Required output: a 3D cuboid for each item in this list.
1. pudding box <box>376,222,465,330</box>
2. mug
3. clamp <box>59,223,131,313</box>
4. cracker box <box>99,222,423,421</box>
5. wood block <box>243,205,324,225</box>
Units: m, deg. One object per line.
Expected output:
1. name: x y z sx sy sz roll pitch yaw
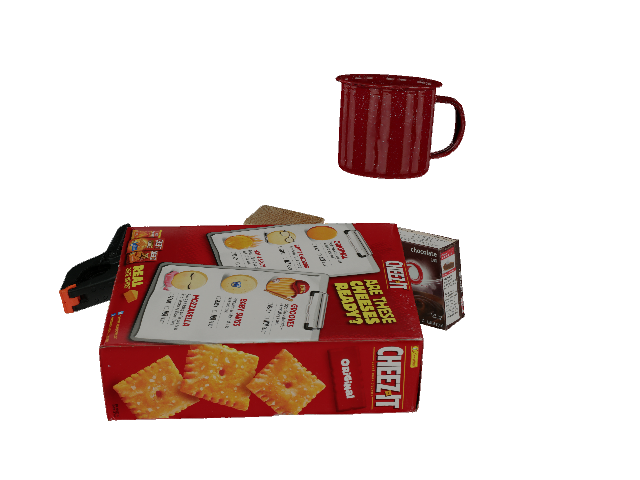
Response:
1. pudding box: 0.093 0.035 1.105 0.114 0.090 0.039 11 28 41
2. mug: 0.069 -0.100 0.939 0.117 0.081 0.093 1 15 -8
3. clamp: -0.213 0.028 1.175 0.120 0.039 0.171 -4 28 29
4. cracker box: -0.042 0.055 0.777 0.213 0.072 0.164 -1 30 -3
5. wood block: -0.062 0.068 1.441 0.090 0.206 0.090 13 21 11
